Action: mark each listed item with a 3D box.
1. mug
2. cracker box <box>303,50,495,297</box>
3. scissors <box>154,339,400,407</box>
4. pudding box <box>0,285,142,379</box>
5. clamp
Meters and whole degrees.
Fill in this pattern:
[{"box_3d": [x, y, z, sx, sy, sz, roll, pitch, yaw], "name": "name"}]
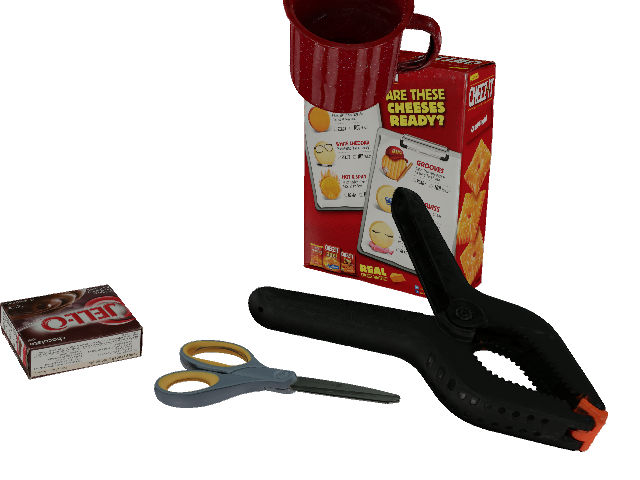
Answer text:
[{"box_3d": [0.030, -0.148, 0.787, 0.117, 0.093, 0.081, 3, -32, -1], "name": "mug"}, {"box_3d": [0.070, -0.065, 0.982, 0.164, 0.214, 0.072, 13, 24, 30], "name": "cracker box"}, {"box_3d": [-0.047, 0.116, 0.822, 0.202, 0.016, 0.096, 13, 31, 40], "name": "scissors"}, {"box_3d": [-0.236, 0.085, 1.012, 0.113, 0.039, 0.090, -12, 30, -29], "name": "pudding box"}, {"box_3d": [0.071, 0.057, 0.641, 0.164, 0.036, 0.210, -29, 58, -37], "name": "clamp"}]
